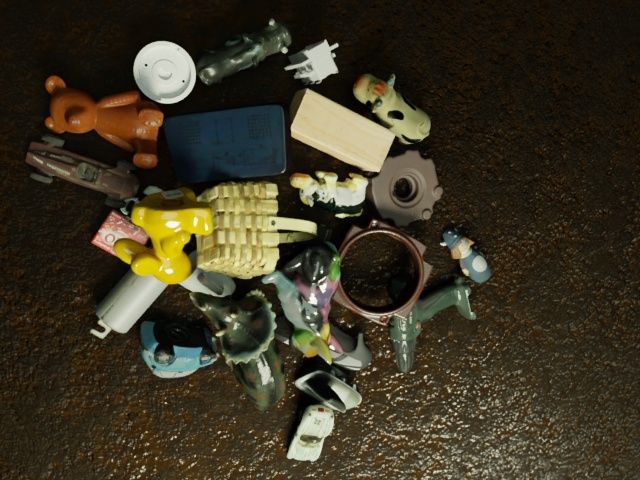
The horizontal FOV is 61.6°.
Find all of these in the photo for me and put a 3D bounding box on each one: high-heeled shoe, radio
[{"bbox_3d":[-0.004,0.236,1.210,0.249,0.086,0.145,8,137,2],"label":"high-heeled shoe"},{"bbox_3d":[-0.167,-0.182,1.013,0.230,0.073,0.131,-4,105,10],"label":"radio"}]

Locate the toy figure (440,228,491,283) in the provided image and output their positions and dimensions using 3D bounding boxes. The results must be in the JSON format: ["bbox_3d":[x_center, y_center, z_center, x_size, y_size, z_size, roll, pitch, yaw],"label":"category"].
[{"bbox_3d":[0.347,0.033,1.270,0.154,0.058,0.064,49,46,-18],"label":"toy figure"}]

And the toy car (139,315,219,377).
[{"bbox_3d":[-0.294,0.226,1.090,0.161,0.109,0.103,13,120,-31],"label":"toy car"}]

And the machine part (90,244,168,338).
[{"bbox_3d":[-0.353,0.095,1.049,0.079,0.079,0.243,41,86,-20],"label":"machine part"}]

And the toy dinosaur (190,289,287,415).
[{"bbox_3d":[-0.123,0.244,1.060,0.131,0.192,0.404,-20,116,-8],"label":"toy dinosaur"}]

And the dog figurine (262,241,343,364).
[{"bbox_3d":[-0.004,0.134,1.083,0.191,0.108,0.219,-32,87,19],"label":"dog figurine"}]

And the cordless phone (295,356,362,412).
[{"bbox_3d":[0.038,0.337,1.163,0.146,0.184,0.088,38,83,-20],"label":"cordless phone"}]

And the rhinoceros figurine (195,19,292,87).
[{"bbox_3d":[-0.146,-0.354,1.009,0.190,0.112,0.073,-25,105,-3],"label":"rhinoceros figurine"}]

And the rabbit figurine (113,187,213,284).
[{"bbox_3d":[-0.271,0.010,0.955,0.162,0.122,0.173,-25,134,-40],"label":"rabbit figurine"}]

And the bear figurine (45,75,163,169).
[{"bbox_3d":[-0.386,-0.213,0.953,0.196,0.132,0.120,7,119,-25],"label":"bear figurine"}]

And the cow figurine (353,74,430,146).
[{"bbox_3d":[0.148,-0.270,1.109,0.195,0.127,0.085,32,87,-23],"label":"cow figurine"}]

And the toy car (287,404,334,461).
[{"bbox_3d":[-0.023,0.435,1.197,0.073,0.056,0.201,11,126,-11],"label":"toy car"}]

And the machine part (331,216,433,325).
[{"bbox_3d":[0.125,0.066,1.157,0.201,0.087,0.201,28,92,2],"label":"machine part"}]

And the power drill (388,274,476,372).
[{"bbox_3d":[0.256,0.179,1.263,0.207,0.086,0.231,-15,102,-7],"label":"power drill"}]

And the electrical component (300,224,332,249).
[{"bbox_3d":[-0.002,-0.003,1.140,0.021,0.094,0.063,10,101,-61],"label":"electrical component"}]

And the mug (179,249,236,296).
[{"bbox_3d":[-0.218,0.080,1.078,0.107,0.110,0.081,39,81,-33],"label":"mug"}]

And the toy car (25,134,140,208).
[{"bbox_3d":[-0.435,-0.127,0.985,0.202,0.053,0.089,20,97,-13],"label":"toy car"}]

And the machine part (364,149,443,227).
[{"bbox_3d":[0.183,-0.115,1.188,0.179,0.056,0.179,-3,101,-16],"label":"machine part"}]

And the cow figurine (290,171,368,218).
[{"bbox_3d":[0.015,-0.096,1.136,0.167,0.068,0.098,1,106,-17],"label":"cow figurine"}]
